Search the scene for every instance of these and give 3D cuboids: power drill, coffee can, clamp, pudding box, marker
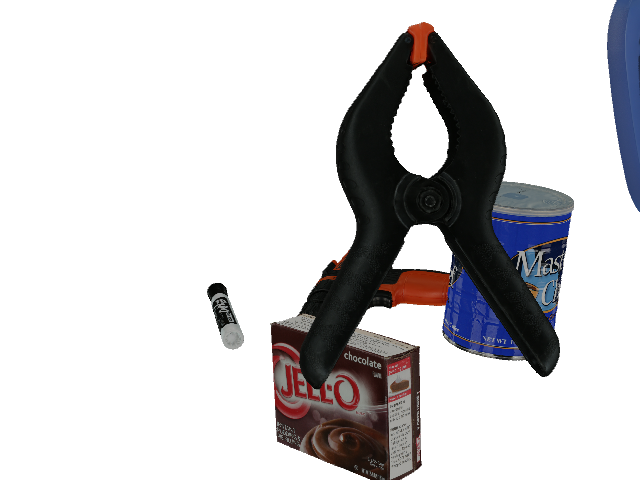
[{"bbox_3d":[0.083,0.065,1.136,0.188,0.057,0.184,9,31,21],"label":"power drill"},{"bbox_3d":[0.170,0.025,0.975,0.103,0.140,0.103,4,16,-1],"label":"coffee can"},{"bbox_3d":[0.038,-0.010,0.493,0.120,0.171,0.039,-11,-2,-11],"label":"clamp"},{"bbox_3d":[0.016,0.105,0.725,0.114,0.090,0.039,11,20,43],"label":"pudding box"},{"bbox_3d":[-0.087,0.066,0.965,0.020,0.020,0.121,0,18,-13],"label":"marker"}]

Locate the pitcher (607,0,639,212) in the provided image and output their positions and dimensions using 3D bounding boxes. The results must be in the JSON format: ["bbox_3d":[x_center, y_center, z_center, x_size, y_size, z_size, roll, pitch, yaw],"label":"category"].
[{"bbox_3d":[0.240,-0.057,0.595,0.149,0.243,0.145,-5,22,14],"label":"pitcher"}]
